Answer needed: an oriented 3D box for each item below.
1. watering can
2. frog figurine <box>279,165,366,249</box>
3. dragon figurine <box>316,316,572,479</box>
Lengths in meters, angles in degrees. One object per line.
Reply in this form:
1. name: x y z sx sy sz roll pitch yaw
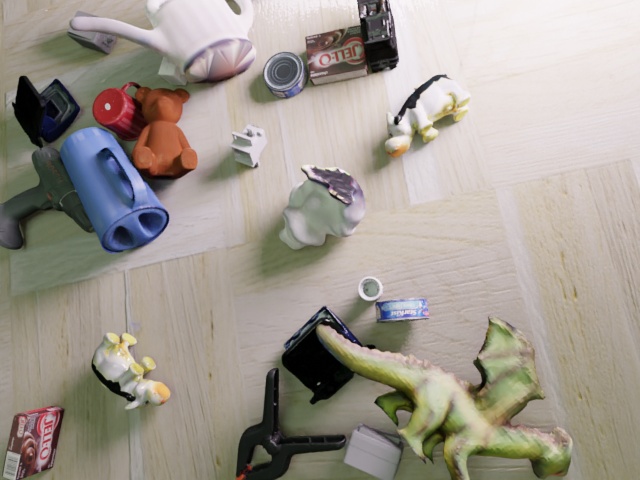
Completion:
1. watering can: -0.271 -0.395 0.995 0.351 0.102 0.226 -28 77 -23
2. frog figurine: 0.003 -0.046 0.913 0.138 0.125 0.156 31 125 9
3. dragon figurine: 0.209 0.217 0.777 0.243 0.122 0.412 -42 85 0
